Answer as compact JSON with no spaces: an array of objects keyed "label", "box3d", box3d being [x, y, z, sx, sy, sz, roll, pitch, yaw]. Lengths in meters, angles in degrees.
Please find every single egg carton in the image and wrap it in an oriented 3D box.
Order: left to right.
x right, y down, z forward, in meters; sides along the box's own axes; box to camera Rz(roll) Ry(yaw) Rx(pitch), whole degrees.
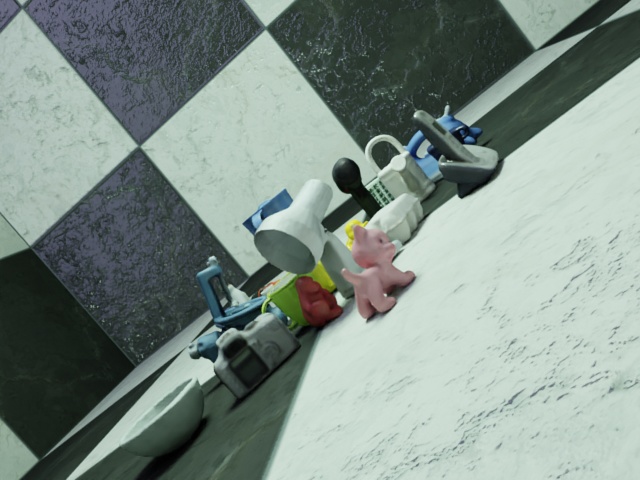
[{"label":"egg carton","box3d":[0.151,-0.033,1.175,0.107,0.069,0.150,-36,6,34]}]

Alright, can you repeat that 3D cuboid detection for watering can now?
[{"label":"watering can","box3d":[0.194,-0.177,1.421,0.101,0.194,0.172,-41,6,-19]}]

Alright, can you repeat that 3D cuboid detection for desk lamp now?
[{"label":"desk lamp","box3d":[0.010,0.004,1.049,0.204,0.213,0.117,-43,7,-38]}]

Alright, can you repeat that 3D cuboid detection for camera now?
[{"label":"camera","box3d":[-0.129,0.193,1.022,0.143,0.101,0.136,-41,5,-16]}]

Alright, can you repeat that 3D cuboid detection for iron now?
[{"label":"iron","box3d":[0.290,-0.231,1.504,0.257,0.141,0.119,-35,7,38]}]

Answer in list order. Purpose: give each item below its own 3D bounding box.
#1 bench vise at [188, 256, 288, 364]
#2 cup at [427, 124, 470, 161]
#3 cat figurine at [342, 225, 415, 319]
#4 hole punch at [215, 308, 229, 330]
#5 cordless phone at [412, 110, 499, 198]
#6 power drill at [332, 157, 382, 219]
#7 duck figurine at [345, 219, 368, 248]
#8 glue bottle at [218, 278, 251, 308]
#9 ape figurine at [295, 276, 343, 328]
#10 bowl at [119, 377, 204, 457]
[{"label":"bench vise","box3d":[-0.203,0.158,1.194,0.208,0.220,0.121,-41,6,-17]},{"label":"cup","box3d":[0.327,-0.216,1.372,0.117,0.095,0.092,-34,7,44]},{"label":"cat figurine","box3d":[0.075,0.035,0.850,0.067,0.118,0.128,-34,7,45]},{"label":"hole punch","box3d":[-0.199,0.206,1.478,0.109,0.091,0.101,-44,7,-40]},{"label":"cordless phone","box3d":[0.258,-0.189,1.111,0.094,0.185,0.148,-36,6,28]},{"label":"power drill","box3d":[0.104,-0.105,1.358,0.075,0.208,0.229,-39,5,-1]},{"label":"duck figurine","box3d":[0.088,-0.004,1.282,0.104,0.086,0.078,-34,8,46]},{"label":"glue bottle","box3d":[-0.172,0.151,1.296,0.037,0.173,0.078,-38,5,9]},{"label":"ape figurine","box3d":[-0.009,0.102,1.008,0.076,0.092,0.078,-35,7,36]},{"label":"bowl","box3d":[-0.260,0.321,0.998,0.167,0.075,0.167,-39,5,5]}]
